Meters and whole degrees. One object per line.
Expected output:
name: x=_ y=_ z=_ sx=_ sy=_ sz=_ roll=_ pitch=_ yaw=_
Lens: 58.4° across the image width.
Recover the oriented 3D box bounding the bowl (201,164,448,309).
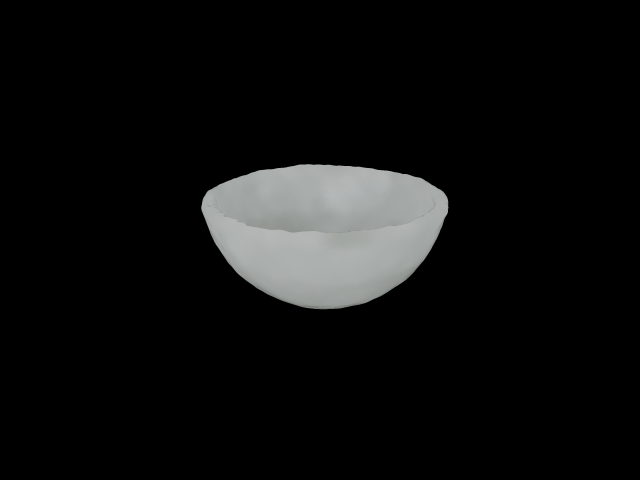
bowl: x=0.004 y=0.001 z=0.400 sx=0.167 sy=0.075 sz=0.167 roll=0 pitch=21 yaw=0
